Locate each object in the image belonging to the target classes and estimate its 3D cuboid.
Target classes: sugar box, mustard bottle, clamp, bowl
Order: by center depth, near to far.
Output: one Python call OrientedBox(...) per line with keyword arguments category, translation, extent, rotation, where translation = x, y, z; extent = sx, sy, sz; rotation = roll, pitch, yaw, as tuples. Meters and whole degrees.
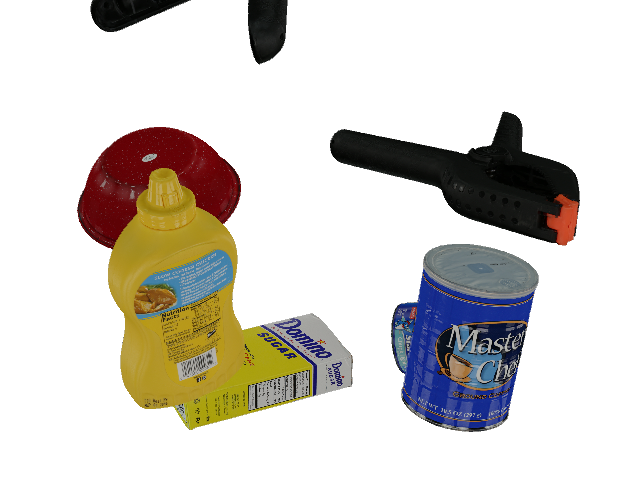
OrientedBox(category="clamp", translation=(-0.033, -0.156, 0.601), extent=(0.120, 0.171, 0.039), rotation=(28, -31, 27))
OrientedBox(category="clamp", translation=(0.108, -0.048, 0.763), extent=(0.164, 0.036, 0.210), rotation=(-7, 25, -15))
OrientedBox(category="mustard bottle", translation=(-0.106, 0.032, 0.782), extent=(0.096, 0.192, 0.058), rotation=(-21, 41, -25))
OrientedBox(category="bowl", translation=(-0.160, -0.061, 1.027), extent=(0.162, 0.055, 0.162), rotation=(-4, 43, 3))
OrientedBox(category="sugar box", translation=(-0.066, 0.127, 1.065), extent=(0.176, 0.048, 0.093), rotation=(-15, 32, -22))

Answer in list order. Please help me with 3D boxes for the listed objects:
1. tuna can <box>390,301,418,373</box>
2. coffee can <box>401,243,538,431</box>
OrientedBox(category="tuna can", translation=(0.112, 0.115, 1.257), extent=(0.034, 0.086, 0.086), rotation=(-5, -2, 23))
OrientedBox(category="coffee can", translation=(0.134, 0.087, 0.972), extent=(0.103, 0.140, 0.103), rotation=(6, 23, -3))
